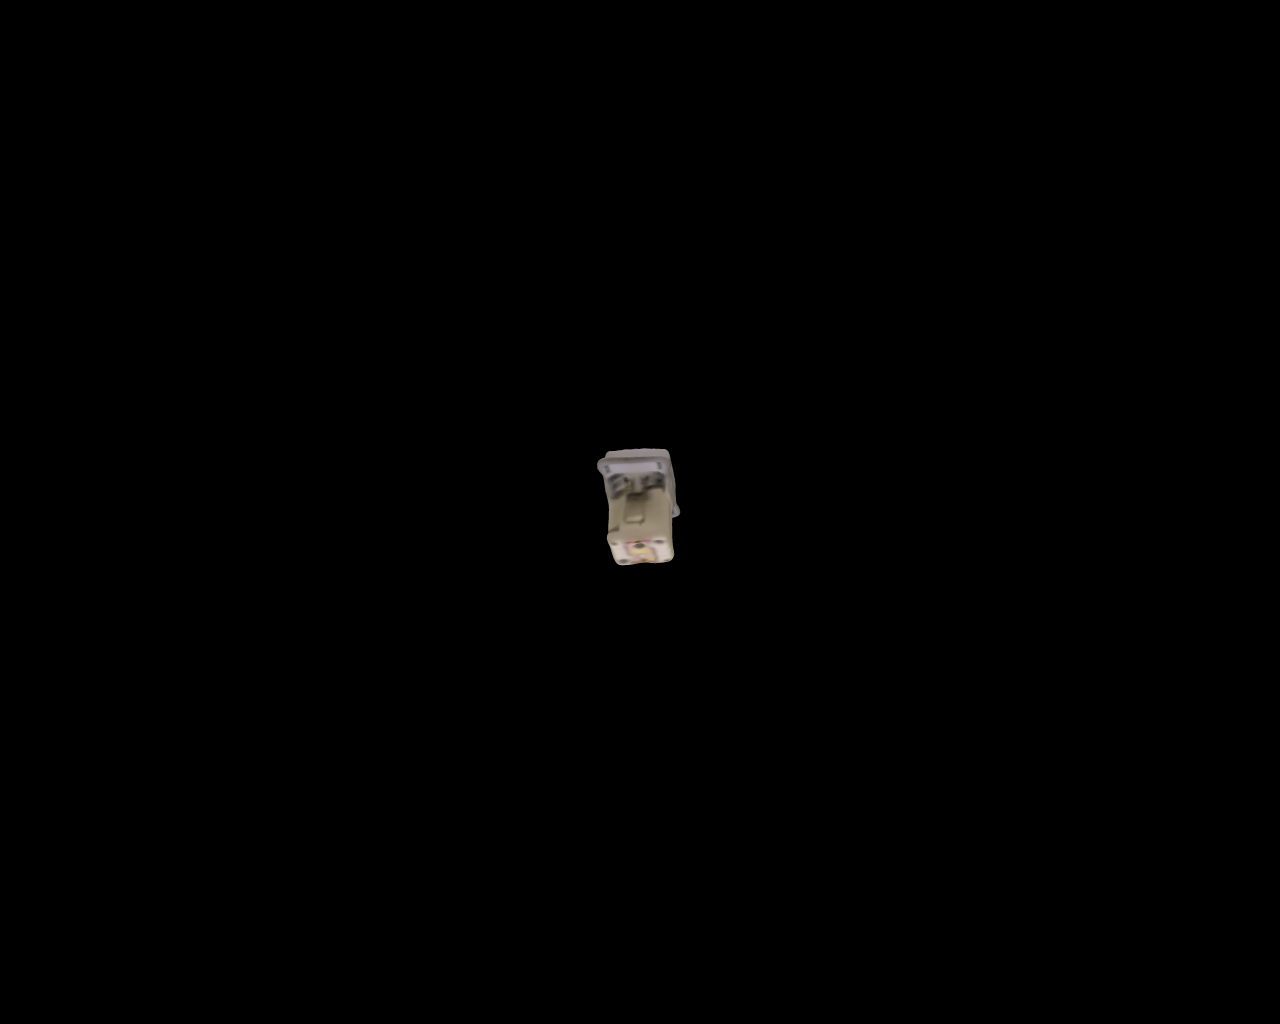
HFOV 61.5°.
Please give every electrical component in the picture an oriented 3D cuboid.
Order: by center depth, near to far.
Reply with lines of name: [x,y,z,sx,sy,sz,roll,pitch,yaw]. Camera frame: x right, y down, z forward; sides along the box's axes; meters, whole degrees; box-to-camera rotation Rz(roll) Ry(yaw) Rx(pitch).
electrical component: [0.001,-0.003,0.650,0.042,0.064,0.081,-3,-26,7]
